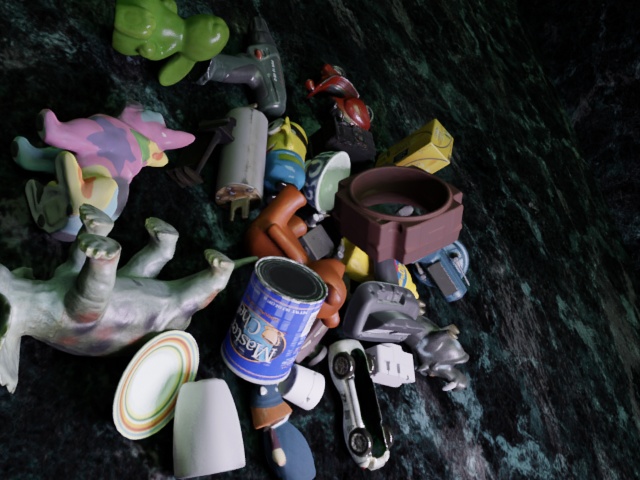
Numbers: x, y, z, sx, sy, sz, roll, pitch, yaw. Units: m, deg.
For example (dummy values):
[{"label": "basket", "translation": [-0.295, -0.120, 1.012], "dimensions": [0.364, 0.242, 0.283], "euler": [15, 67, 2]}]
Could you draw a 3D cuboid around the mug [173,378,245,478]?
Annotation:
[{"label": "mug", "translation": [-0.131, 0.224, 0.654], "dimensions": [0.109, 0.081, 0.107], "euler": [34, 45, -67]}]

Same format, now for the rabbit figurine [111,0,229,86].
[{"label": "rabbit figurine", "translation": [-0.231, -0.312, 0.832], "dimensions": [0.170, 0.159, 0.121], "euler": [7, 62, -22]}]

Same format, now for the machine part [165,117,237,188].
[{"label": "machine part", "translation": [-0.186, -0.143, 0.842], "dimensions": [0.039, 0.084, 0.139], "euler": [66, 38, -48]}]

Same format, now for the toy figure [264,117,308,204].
[{"label": "toy figure", "translation": [-0.063, -0.136, 0.951], "dimensions": [0.089, 0.082, 0.180], "euler": [44, 31, -45]}]

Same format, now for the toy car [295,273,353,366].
[{"label": "toy car", "translation": [0.001, 0.117, 0.880], "dimensions": [0.089, 0.053, 0.202], "euler": [53, 39, -12]}]

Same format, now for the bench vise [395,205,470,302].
[{"label": "bench vise", "translation": [0.229, 0.014, 1.134], "dimensions": [0.223, 0.129, 0.240], "euler": [45, 20, -1]}]

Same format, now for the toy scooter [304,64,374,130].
[{"label": "toy scooter", "translation": [0.034, -0.301, 1.157], "dimensions": [0.135, 0.075, 0.184], "euler": [-20, 78, -50]}]

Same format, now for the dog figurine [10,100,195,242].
[{"label": "dog figurine", "translation": [-0.263, -0.097, 0.705], "dimensions": [0.219, 0.108, 0.191], "euler": [-13, 75, -51]}]

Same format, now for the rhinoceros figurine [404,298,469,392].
[{"label": "rhinoceros figurine", "translation": [0.205, 0.198, 0.996], "dimensions": [0.190, 0.112, 0.073], "euler": [45, 11, 3]}]

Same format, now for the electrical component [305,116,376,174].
[{"label": "electrical component", "translation": [0.042, -0.173, 1.053], "dimensions": [0.134, 0.115, 0.058], "euler": [15, 58, -37]}]

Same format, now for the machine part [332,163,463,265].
[{"label": "machine part", "translation": [0.140, -0.056, 0.974], "dimensions": [0.201, 0.087, 0.202], "euler": [-22, 40, -27]}]

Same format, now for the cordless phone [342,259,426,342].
[{"label": "cordless phone", "translation": [0.099, 0.079, 0.924], "dimensions": [0.146, 0.089, 0.184], "euler": [14, 58, -40]}]

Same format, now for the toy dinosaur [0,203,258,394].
[{"label": "toy dinosaur", "translation": [-0.228, 0.073, 0.616], "dimensions": [0.131, 0.192, 0.404], "euler": [40, 12, 34]}]

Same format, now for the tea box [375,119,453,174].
[{"label": "tea box", "translation": [0.201, -0.176, 1.175], "dimensions": [0.068, 0.170, 0.098], "euler": [42, 41, -21]}]

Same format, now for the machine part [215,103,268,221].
[{"label": "machine part", "translation": [-0.128, -0.133, 0.885], "dimensions": [0.079, 0.079, 0.243], "euler": [24, 51, -35]}]

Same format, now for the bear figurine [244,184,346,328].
[{"label": "bear figurine", "translation": [-0.018, 0.028, 0.819], "dimensions": [0.196, 0.120, 0.132], "euler": [34, 63, 23]}]

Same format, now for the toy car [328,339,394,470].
[{"label": "toy car", "translation": [0.063, 0.257, 0.853], "dimensions": [0.073, 0.056, 0.202], "euler": [12, 59, -49]}]

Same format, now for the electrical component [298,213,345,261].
[{"label": "electrical component", "translation": [-0.002, -0.001, 0.955], "dimensions": [0.078, 0.045, 0.102], "euler": [-25, 85, -51]}]

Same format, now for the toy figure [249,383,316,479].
[{"label": "toy figure", "translation": [-0.057, 0.256, 0.727], "dimensions": [0.058, 0.064, 0.154], "euler": [-24, 76, -12]}]

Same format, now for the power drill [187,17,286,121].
[{"label": "power drill", "translation": [-0.156, -0.336, 0.992], "dimensions": [0.207, 0.086, 0.232], "euler": [1, 68, -53]}]
